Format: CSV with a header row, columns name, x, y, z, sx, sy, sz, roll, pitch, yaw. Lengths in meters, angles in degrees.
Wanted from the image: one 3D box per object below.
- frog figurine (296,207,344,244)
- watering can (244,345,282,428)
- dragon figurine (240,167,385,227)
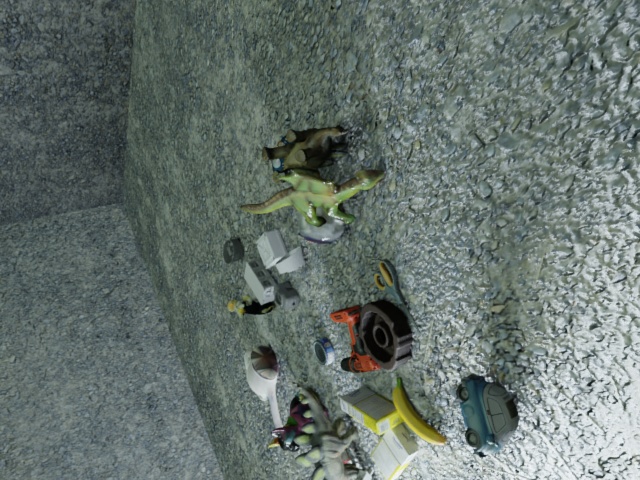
name,x,y,z,sx,sy,sz,roll,pitch,yaw
frog figurine,0.004,-0.072,1.435,0.138,0.158,0.123,12,11,17
watering can,-0.214,0.572,2.058,0.105,0.219,0.354,-13,50,-31
dragon figurine,-0.040,-0.129,1.301,0.410,0.124,0.238,-4,-24,10
